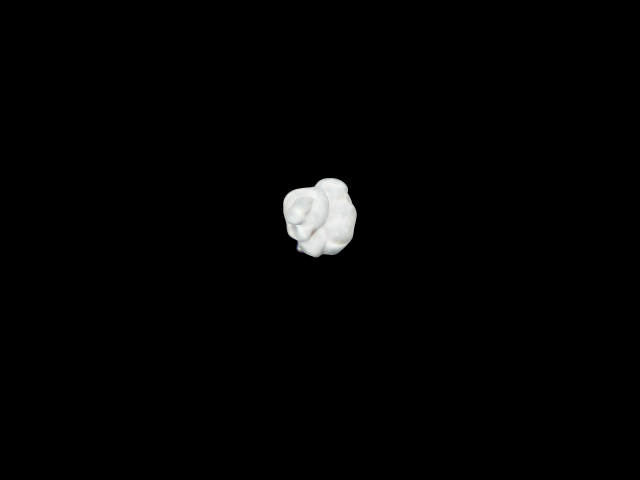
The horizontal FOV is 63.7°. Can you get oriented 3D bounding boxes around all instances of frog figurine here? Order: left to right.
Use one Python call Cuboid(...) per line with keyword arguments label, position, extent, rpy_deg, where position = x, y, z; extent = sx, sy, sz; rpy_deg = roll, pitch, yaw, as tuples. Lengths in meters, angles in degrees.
Cuboid(label="frog figurine", position=(0.003, -0.043, 0.850), extent=(0.123, 0.139, 0.157), rpy_deg=(28, -12, 7))
